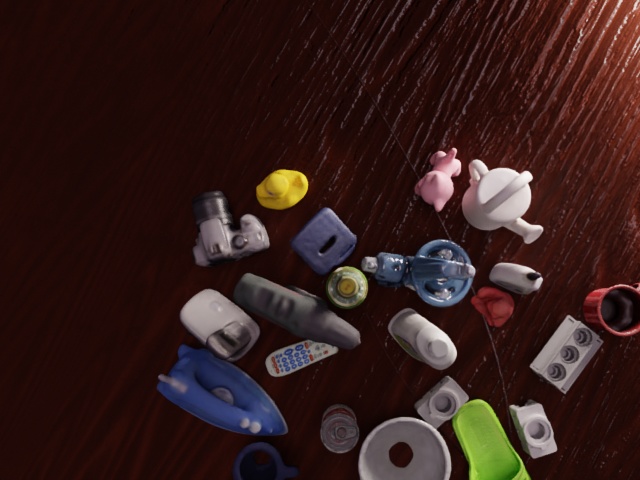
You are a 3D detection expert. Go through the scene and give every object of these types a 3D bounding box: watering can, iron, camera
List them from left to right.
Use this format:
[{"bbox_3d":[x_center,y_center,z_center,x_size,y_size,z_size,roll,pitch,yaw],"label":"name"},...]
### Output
[{"bbox_3d":[-0.183,-0.028,1.091,0.143,0.101,0.137,-17,84,-1],"label":"camera"},{"bbox_3d":[-0.174,0.296,1.038,0.258,0.141,0.119,29,85,4],"label":"iron"},{"bbox_3d":[0.335,-0.074,1.040,0.173,0.194,0.101,32,86,4],"label":"watering can"}]

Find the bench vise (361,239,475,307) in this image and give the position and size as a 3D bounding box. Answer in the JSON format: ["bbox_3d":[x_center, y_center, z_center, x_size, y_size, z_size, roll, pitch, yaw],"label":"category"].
[{"bbox_3d":[0.184,0.065,1.016,0.207,0.220,0.121,-11,84,0],"label":"bench vise"}]

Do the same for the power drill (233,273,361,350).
[{"bbox_3d":[-0.037,0.128,1.019,0.229,0.208,0.076,23,85,3],"label":"power drill"}]

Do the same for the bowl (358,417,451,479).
[{"bbox_3d":[0.152,0.406,1.055,0.167,0.075,0.167,0,84,1],"label":"bowl"}]

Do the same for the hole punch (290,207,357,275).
[{"bbox_3d":[0.010,0.004,1.090,0.101,0.091,0.109,44,87,5],"label":"hole punch"}]

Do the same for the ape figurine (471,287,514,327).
[{"bbox_3d":[0.331,0.125,1.072,0.076,0.092,0.078,-4,84,1],"label":"ape figurine"}]

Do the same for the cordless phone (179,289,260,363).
[{"bbox_3d":[-0.190,0.158,1.030,0.147,0.185,0.094,35,86,4],"label":"cordless phone"}]

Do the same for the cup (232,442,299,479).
[{"bbox_3d":[-0.094,0.410,1.049,0.117,0.095,0.092,3,84,1],"label":"cup"}]

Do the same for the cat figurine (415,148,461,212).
[{"bbox_3d":[0.227,-0.116,1.084,0.067,0.118,0.128,27,85,4],"label":"cat figurine"}]

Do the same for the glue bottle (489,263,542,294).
[{"bbox_3d":[0.365,0.069,1.036,0.078,0.173,0.037,26,85,4],"label":"glue bottle"}]

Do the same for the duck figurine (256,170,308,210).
[{"bbox_3d":[-0.076,-0.103,1.104,0.104,0.086,0.077,-18,84,-1],"label":"duck figurine"}]
